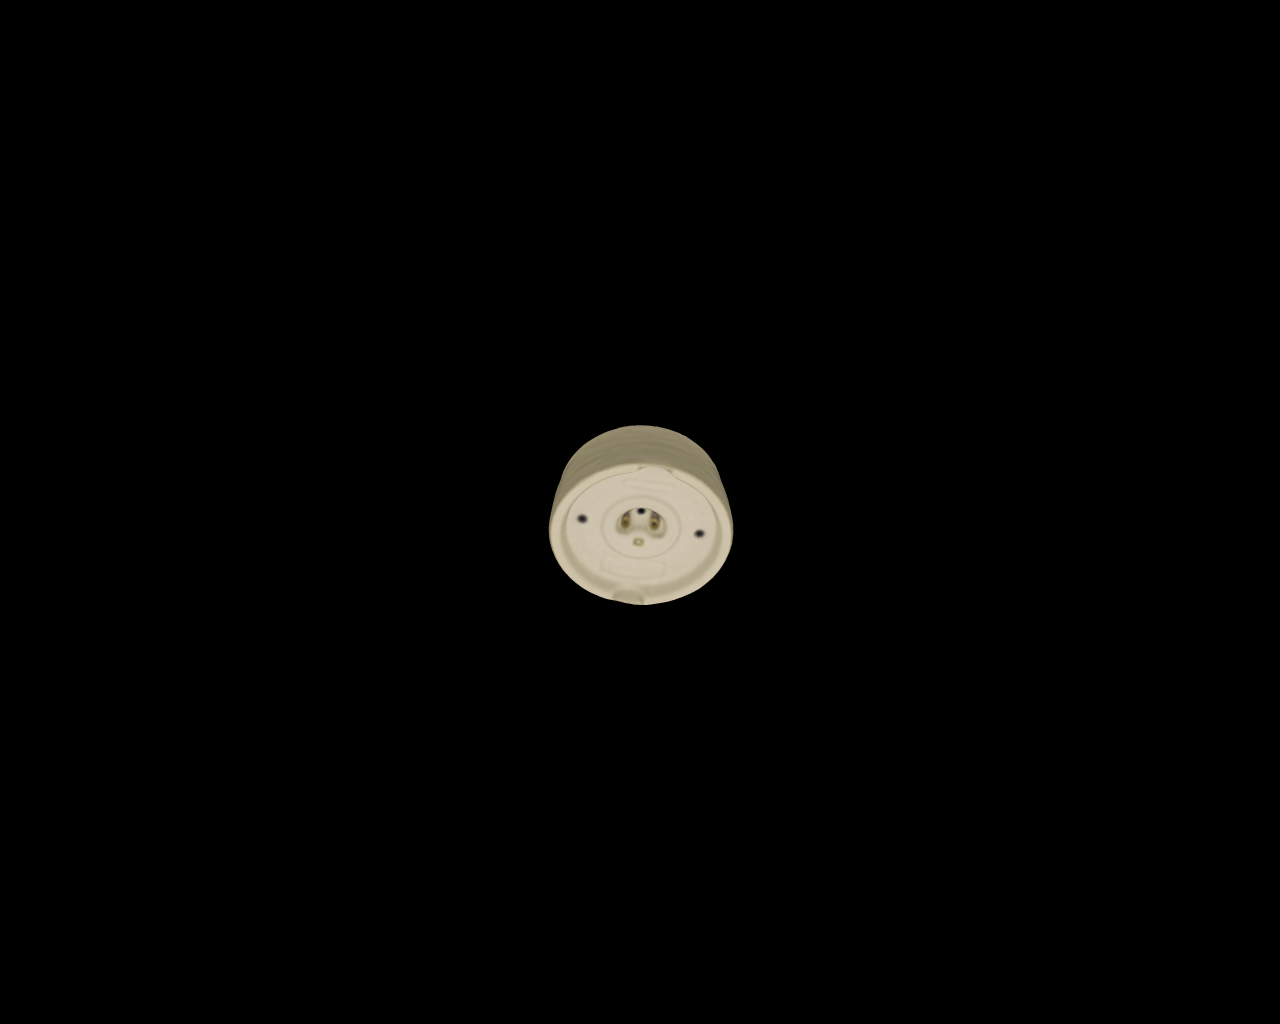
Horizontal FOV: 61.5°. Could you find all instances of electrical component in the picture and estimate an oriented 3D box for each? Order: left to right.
[{"bbox_3d":[0.001,-0.003,0.650,0.108,0.108,0.060,0,37,0],"label":"electrical component"}]
